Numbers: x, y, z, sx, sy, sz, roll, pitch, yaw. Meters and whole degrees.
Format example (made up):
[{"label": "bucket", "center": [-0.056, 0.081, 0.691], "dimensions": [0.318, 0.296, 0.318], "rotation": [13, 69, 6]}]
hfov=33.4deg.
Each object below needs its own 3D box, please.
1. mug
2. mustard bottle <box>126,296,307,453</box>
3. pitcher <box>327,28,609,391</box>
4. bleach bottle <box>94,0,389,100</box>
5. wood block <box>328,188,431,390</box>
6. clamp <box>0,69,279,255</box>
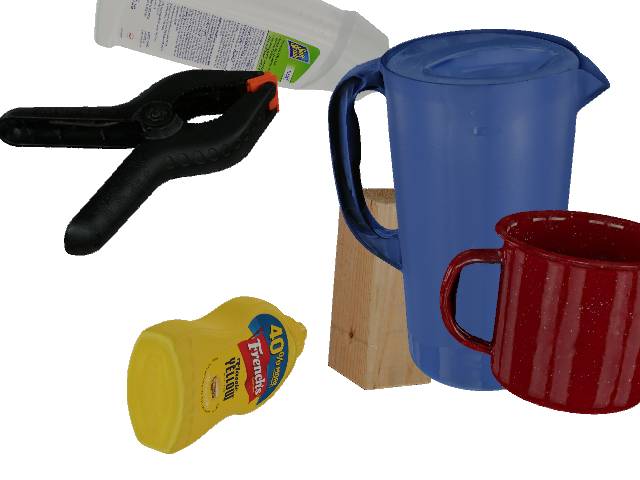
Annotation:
[{"label": "mug", "center": [0.119, 0.035, 0.543], "dimensions": [0.117, 0.081, 0.093], "rotation": [5, 17, 1]}, {"label": "mustard bottle", "center": [-0.071, 0.097, 0.860], "dimensions": [0.058, 0.096, 0.191], "rotation": [11, 16, 32]}, {"label": "pitcher", "center": [0.103, -0.021, 0.757], "dimensions": [0.144, 0.243, 0.149], "rotation": [-18, 29, -27]}, {"label": "bleach bottle", "center": [-0.049, -0.163, 0.850], "dimensions": [0.250, 0.068, 0.103], "rotation": [18, -29, -6]}, {"label": "wood block", "center": [0.073, 0.050, 1.188], "dimensions": [0.090, 0.206, 0.091], "rotation": [-2, 14, -29]}, {"label": "clamp", "center": [-0.108, -0.067, 0.648], "dimensions": [0.171, 0.120, 0.039], "rotation": [-31, -28, -27]}]
